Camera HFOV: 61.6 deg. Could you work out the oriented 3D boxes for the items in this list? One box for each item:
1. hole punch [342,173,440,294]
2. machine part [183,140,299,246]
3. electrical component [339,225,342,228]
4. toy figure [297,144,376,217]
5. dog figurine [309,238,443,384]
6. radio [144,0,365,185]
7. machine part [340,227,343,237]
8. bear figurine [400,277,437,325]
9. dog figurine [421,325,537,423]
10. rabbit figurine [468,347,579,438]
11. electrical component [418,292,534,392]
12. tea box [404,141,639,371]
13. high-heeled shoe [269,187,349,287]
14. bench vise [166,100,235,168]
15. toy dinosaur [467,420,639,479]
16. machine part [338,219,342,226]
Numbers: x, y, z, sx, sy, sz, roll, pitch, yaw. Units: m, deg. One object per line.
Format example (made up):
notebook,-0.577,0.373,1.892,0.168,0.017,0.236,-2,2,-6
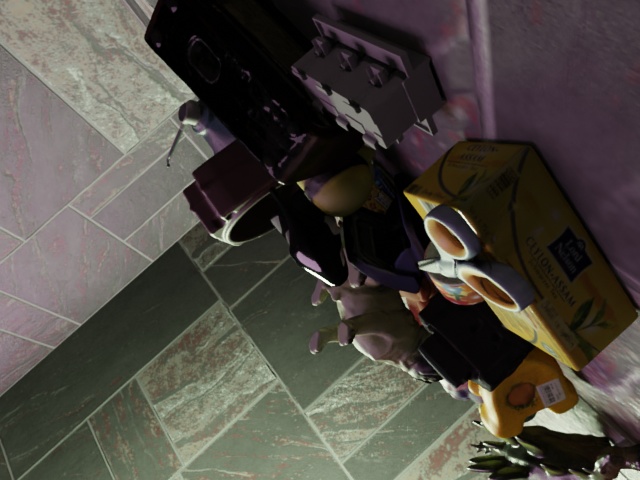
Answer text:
hole punch,0.088,0.000,0.658,0.115,0.092,0.142,53,-159,-38
machine part,-0.079,-0.080,0.780,0.087,0.201,0.201,54,-178,11
electrical component,0.084,0.017,0.999,0.119,0.047,0.075,26,-144,13
toy figure,-0.015,-0.102,0.633,0.180,0.089,0.082,45,143,3
dog figurine,0.096,0.095,0.723,0.190,0.172,0.121,16,166,-25
radio,-0.058,-0.165,0.541,0.230,0.073,0.131,47,-143,9
machine part,0.073,0.029,0.856,0.079,0.079,0.243,49,177,-20
bear figurine,0.149,0.084,0.895,0.195,0.132,0.120,40,-141,-57
dog figurine,0.240,0.202,0.849,0.192,0.108,0.219,24,170,42
rabbit figurine,0.231,0.148,0.718,0.162,0.122,0.173,52,-168,-16
electrical component,0.180,0.102,0.609,0.115,0.134,0.058,44,176,29
tea box,0.153,0.009,0.416,0.169,0.068,0.098,48,177,-20
high-heeled shoe,-0.001,-0.002,0.710,0.145,0.086,0.248,51,-174,9
bench vise,-0.139,-0.213,0.839,0.128,0.223,0.241,-54,54,43
toy dinosaur,0.325,0.322,0.796,0.199,0.105,0.470,11,159,11
machine part,0.111,0.009,1.152,0.179,0.056,0.179,46,177,3
